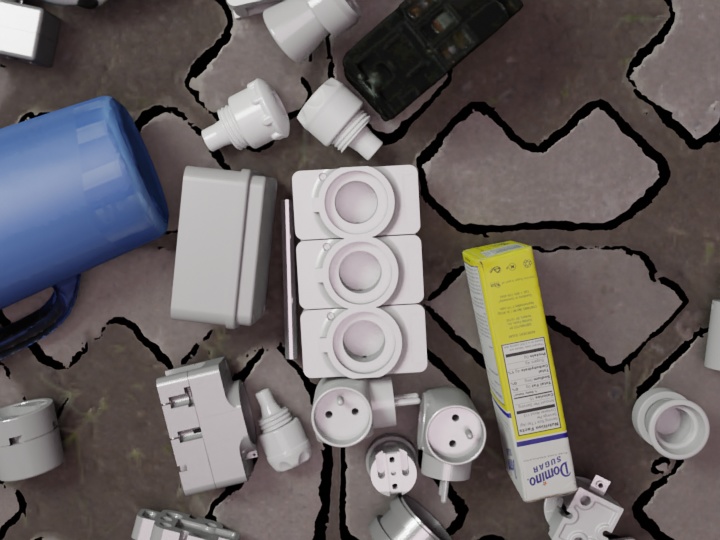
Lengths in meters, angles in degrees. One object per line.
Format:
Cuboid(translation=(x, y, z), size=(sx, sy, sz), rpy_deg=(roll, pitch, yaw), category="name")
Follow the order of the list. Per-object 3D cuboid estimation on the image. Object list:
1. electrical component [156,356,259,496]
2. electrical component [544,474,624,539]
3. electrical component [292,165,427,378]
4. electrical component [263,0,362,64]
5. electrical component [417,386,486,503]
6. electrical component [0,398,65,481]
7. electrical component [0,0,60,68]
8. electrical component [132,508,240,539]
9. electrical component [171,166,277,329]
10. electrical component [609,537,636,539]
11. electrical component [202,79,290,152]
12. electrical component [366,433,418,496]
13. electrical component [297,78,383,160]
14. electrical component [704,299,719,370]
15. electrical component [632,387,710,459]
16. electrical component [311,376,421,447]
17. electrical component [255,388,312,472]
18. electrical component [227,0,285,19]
Cuboid(translation=(-0.111, 0.115, 0.806), size=(0.056, 0.050, 0.089), rpy_deg=(-14, 94, 1), category="electrical component")
Cuboid(translation=(0.166, 0.183, 0.810), size=(0.048, 0.055, 0.066), rpy_deg=(27, 94, -2), category="electrical component")
Cuboid(translation=(0.000, 0.000, 0.793), size=(0.089, 0.061, 0.150), rpy_deg=(-3, 94, 0), category="electrical component")
Cuboid(translation=(-0.033, -0.176, 0.745), size=(0.055, 0.045, 0.045), rpy_deg=(-32, 94, 17), category="electrical component")
Cuboid(translation=(0.065, 0.131, 0.795), size=(0.044, 0.077, 0.079), rpy_deg=(6, 94, -1), category="electrical component")
Cuboid(translation=(-0.252, 0.127, 0.805), size=(0.055, 0.055, 0.047), rpy_deg=(-12, 98, 1), category="electrical component")
Cuboid(translation=(-0.265, -0.195, 0.785), size=(0.083, 0.047, 0.075), rpy_deg=(12, 94, -1), category="electrical component")
Cuboid(translation=(-0.136, 0.219, 0.811), size=(0.078, 0.058, 0.057), rpy_deg=(15, 91, -1), category="electrical component")
Cuboid(translation=(-0.097, -0.018, 0.783), size=(0.057, 0.078, 0.113), rpy_deg=(6, 94, 2), category="electrical component")
Cuboid(translation=(0.167, 0.267, 0.816), size=(0.109, 0.056, 0.108), rpy_deg=(-7, 94, 0), category="electrical component")
Cuboid(translation=(-0.086, -0.109, 0.794), size=(0.062, 0.048, 0.048), rpy_deg=(-26, 94, 8), category="electrical component")
Cuboid(translation=(0.025, 0.148, 0.811), size=(0.040, 0.046, 0.040), rpy_deg=(0, 94, 0), category="electrical component")
Cuboid(translation=(-0.012, -0.108, 0.794), size=(0.062, 0.043, 0.043), rpy_deg=(41, 93, -4), category="electrical component")
Cuboid(translation=(0.285, 0.035, 0.806), size=(0.043, 0.043, 0.081), rpy_deg=(6, 94, -1), category="electrical component")
Cuboid(translation=(0.231, 0.114, 0.805), size=(0.045, 0.055, 0.045), rpy_deg=(0, 94, 0), category="electrical component")
Cuboid(translation=(0.005, 0.099, 0.792), size=(0.079, 0.077, 0.044), rpy_deg=(-6, 94, 0), category="electrical component")
Cuboid(translation=(-0.062, 0.119, 0.815), size=(0.035, 0.035, 0.061), rpy_deg=(-24, 92, 1), category="electrical component")
Cuboid(translation=(-0.063, -0.288, 0.773), size=(0.105, 0.060, 0.186), rpy_deg=(-13, 94, 1), category="electrical component")
